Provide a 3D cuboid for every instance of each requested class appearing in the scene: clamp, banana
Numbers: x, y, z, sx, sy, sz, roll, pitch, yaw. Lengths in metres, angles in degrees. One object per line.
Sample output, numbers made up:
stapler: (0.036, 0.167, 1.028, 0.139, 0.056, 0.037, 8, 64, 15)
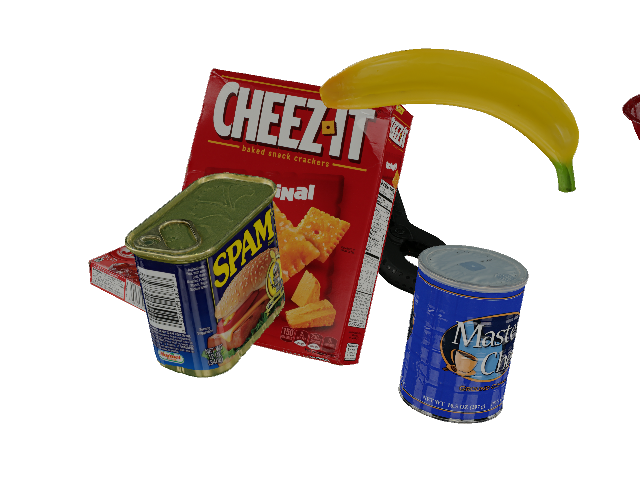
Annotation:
clamp: (0.072, 0.002, 1.194, 0.164, 0.036, 0.210, -16, 51, -35)
banana: (0.100, -0.094, 0.728, 0.197, 0.069, 0.037, 19, -1, -11)

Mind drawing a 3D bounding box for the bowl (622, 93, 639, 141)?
bowl: (0.357, -0.096, 0.969, 0.162, 0.055, 0.162, -5, 23, 2)

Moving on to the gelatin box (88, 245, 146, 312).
gelatin box: (-0.170, 0.033, 1.045, 0.089, 0.030, 0.073, 23, 31, 30)

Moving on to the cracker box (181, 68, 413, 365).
cracker box: (-0.030, -0.020, 0.870, 0.164, 0.214, 0.072, 12, -2, 17)

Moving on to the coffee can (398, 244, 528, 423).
coffee can: (0.134, 0.087, 1.014, 0.103, 0.140, 0.103, 6, 20, -2)

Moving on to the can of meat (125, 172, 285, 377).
can of meat: (-0.063, 0.020, 0.634, 0.058, 0.084, 0.102, 9, 32, 25)
